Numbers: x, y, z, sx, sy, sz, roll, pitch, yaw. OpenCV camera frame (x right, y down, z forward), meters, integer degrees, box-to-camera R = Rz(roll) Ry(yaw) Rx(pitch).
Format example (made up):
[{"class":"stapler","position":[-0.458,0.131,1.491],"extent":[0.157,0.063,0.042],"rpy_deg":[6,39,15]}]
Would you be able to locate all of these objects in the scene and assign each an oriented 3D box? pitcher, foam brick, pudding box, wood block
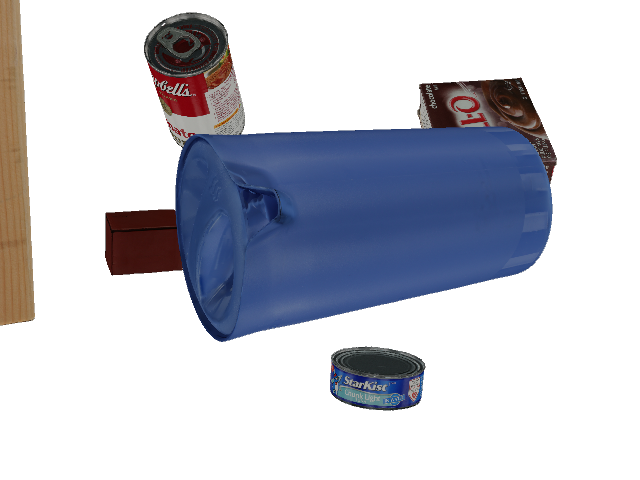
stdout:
[{"class":"pitcher","position":[0.026,-0.013,0.734],"extent":[0.242,0.145,0.149],"rpy_deg":[-7,34,-24]},{"class":"foam brick","position":[-0.185,0.001,1.124],"extent":[0.078,0.051,0.053],"rpy_deg":[-4,23,-18]},{"class":"pudding box","position":[0.133,-0.085,0.872],"extent":[0.090,0.039,0.113],"rpy_deg":[-4,42,-6]},{"class":"wood block","position":[-0.220,-0.058,0.605],"extent":[0.090,0.206,0.090],"rpy_deg":[-8,26,-26]}]

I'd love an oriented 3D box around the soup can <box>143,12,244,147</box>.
[{"class":"soup can","position":[-0.102,-0.129,0.886],"extent":[0.068,0.068,0.102],"rpy_deg":[0,-33,6]}]

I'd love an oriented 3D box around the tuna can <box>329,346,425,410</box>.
[{"class":"tuna can","position":[0.051,0.125,0.971],"extent":[0.086,0.034,0.086],"rpy_deg":[4,11,-1]}]
